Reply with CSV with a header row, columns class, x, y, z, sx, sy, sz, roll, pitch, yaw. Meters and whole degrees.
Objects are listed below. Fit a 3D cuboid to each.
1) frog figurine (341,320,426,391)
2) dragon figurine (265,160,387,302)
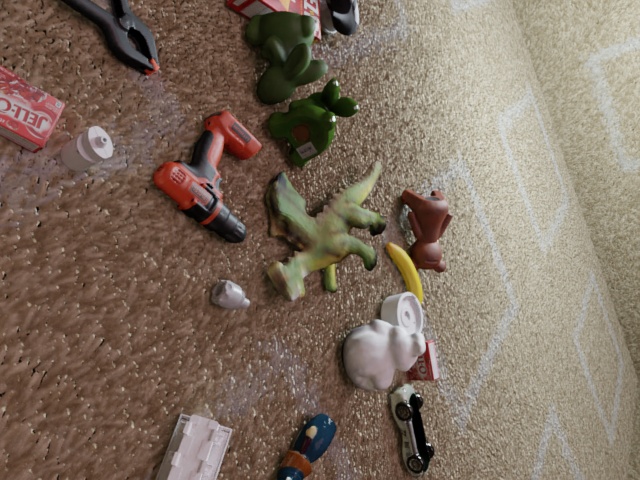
class,x,y,z,sx,sy,sz,roll,pitch,yaw
frog figurine,0.127,0.230,1.026,0.121,0.158,0.140,31,58,-39
dragon figurine,0.003,-0.051,1.019,0.240,0.121,0.419,34,54,-29
